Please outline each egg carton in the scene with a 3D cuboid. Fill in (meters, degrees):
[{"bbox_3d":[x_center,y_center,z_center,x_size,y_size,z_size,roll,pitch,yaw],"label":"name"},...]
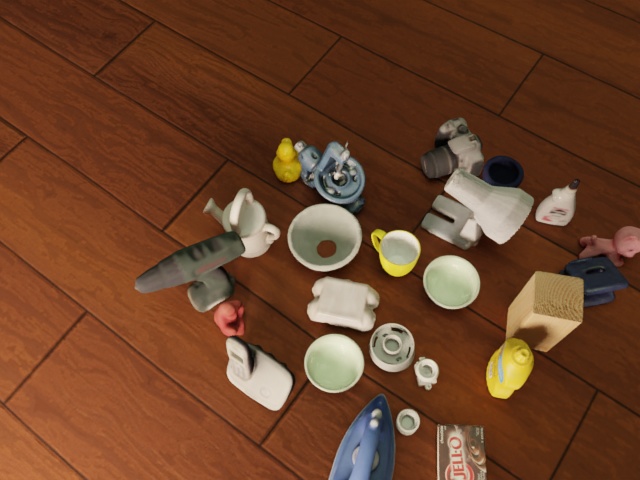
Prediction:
[{"bbox_3d":[0.052,0.139,1.248,0.150,0.069,0.107,10,65,8],"label":"egg carton"}]

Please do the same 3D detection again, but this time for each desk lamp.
[{"bbox_3d":[0.338,-0.062,1.249,0.203,0.214,0.118,27,69,15],"label":"desk lamp"}]

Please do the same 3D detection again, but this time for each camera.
[{"bbox_3d":[0.311,-0.216,1.386,0.137,0.101,0.143,-19,65,-6],"label":"camera"}]

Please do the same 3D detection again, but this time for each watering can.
[{"bbox_3d":[-0.175,-0.044,1.278,0.173,0.194,0.101,-2,64,2],"label":"watering can"}]

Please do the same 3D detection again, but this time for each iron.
[{"bbox_3d":[0.087,0.404,1.080,0.118,0.141,0.258,13,66,9],"label":"iron"}]

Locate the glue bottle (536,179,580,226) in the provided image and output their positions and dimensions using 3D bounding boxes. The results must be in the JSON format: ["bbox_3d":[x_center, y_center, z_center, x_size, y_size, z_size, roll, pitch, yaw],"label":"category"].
[{"bbox_3d":[0.540,-0.088,1.273,0.078,0.173,0.037,7,65,7],"label":"glue bottle"}]

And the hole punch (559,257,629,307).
[{"bbox_3d":[0.587,0.083,1.235,0.108,0.091,0.101,-11,64,-2],"label":"hole punch"}]

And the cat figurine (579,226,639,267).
[{"bbox_3d":[0.649,0.006,1.254,0.127,0.118,0.067,5,65,5],"label":"cat figurine"}]

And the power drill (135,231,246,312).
[{"bbox_3d":[-0.258,0.076,1.217,0.230,0.208,0.075,-32,67,-12],"label":"power drill"}]

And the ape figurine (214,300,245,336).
[{"bbox_3d":[-0.196,0.161,1.238,0.076,0.092,0.078,27,69,15],"label":"ape figurine"}]

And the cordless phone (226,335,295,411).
[{"bbox_3d":[-0.124,0.257,1.137,0.147,0.185,0.094,28,69,15],"label":"cordless phone"}]

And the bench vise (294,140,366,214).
[{"bbox_3d":[0.012,-0.165,1.311,0.207,0.220,0.121,24,68,14],"label":"bench vise"}]

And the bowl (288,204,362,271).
[{"bbox_3d":[0.012,0.005,1.311,0.167,0.075,0.167,-1,65,3],"label":"bowl"}]

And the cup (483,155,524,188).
[{"bbox_3d":[0.423,-0.125,1.340,0.091,0.095,0.117,-4,64,2],"label":"cup"}]

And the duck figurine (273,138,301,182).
[{"bbox_3d":[-0.081,-0.201,1.407,0.077,0.086,0.104,-2,64,2],"label":"duck figurine"}]
